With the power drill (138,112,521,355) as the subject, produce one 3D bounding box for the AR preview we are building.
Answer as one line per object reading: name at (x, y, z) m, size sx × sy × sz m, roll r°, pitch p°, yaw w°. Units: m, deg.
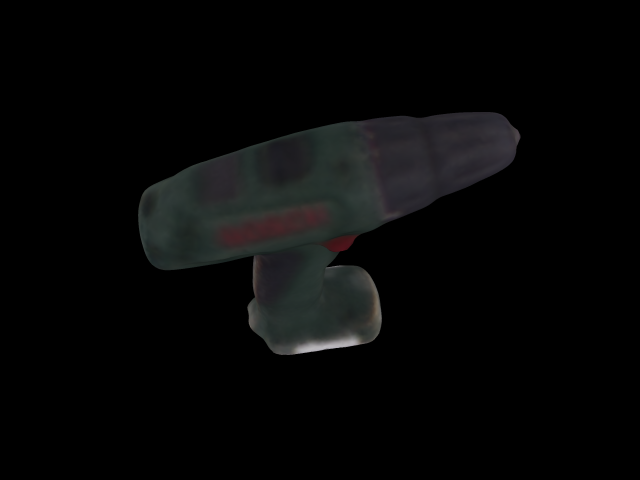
power drill at (0.004, 0.001, 0.400) m, size 0.229 × 0.208 × 0.075 m, roll -8°, pitch 56°, yaw -5°
